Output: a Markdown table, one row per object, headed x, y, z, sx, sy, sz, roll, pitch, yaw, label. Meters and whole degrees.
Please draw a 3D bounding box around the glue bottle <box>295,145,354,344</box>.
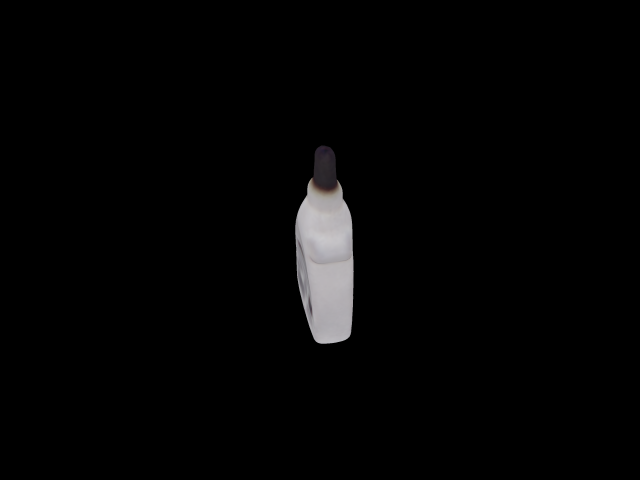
| x | y | z | sx | sy | sz | roll | pitch | yaw | label |
| --- | --- | --- | --- | --- | --- | --- | --- | --- | --- |
| 0.004 | 0.001 | 0.400 | 0.037 | 0.173 | 0.078 | -10 | 53 | -7 | glue bottle |
